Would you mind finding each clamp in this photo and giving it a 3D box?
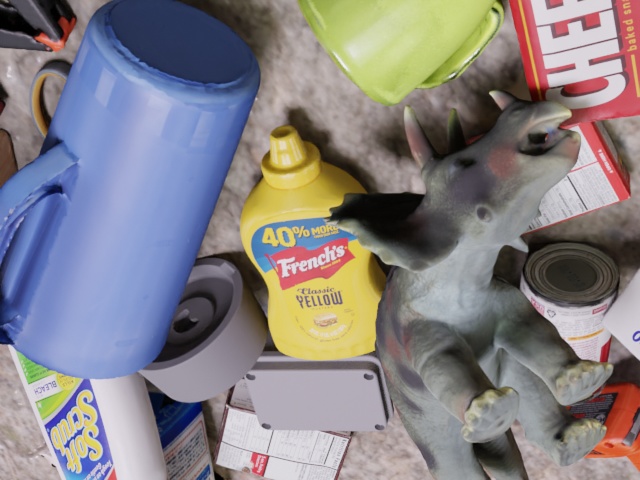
[{"bbox_3d":[-0.244,-0.169,0.686,0.171,0.039,0.120,37,142,-22],"label":"clamp"}]

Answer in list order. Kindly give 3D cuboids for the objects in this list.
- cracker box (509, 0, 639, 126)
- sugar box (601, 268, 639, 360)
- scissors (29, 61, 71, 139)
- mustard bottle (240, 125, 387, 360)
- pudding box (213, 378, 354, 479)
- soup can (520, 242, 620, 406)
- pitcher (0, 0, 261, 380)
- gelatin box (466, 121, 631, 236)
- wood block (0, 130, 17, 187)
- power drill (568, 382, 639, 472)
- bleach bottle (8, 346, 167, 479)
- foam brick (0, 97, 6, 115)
[{"bbox_3d":[0.209,-0.156,0.574,0.214,0.072,0.164,-8,128,19],"label":"cracker box"},{"bbox_3d":[0.265,0.015,0.670,0.048,0.093,0.176,-2,131,-42],"label":"sugar box"},{"bbox_3d":[-0.159,-0.042,0.790,0.096,0.016,0.202,2,131,11],"label":"scissors"},{"bbox_3d":[-0.005,0.001,0.764,0.096,0.058,0.191,-6,128,12],"label":"mustard bottle"},{"bbox_3d":[-0.031,0.170,0.929,0.113,0.039,0.090,14,132,-2],"label":"pudding box"},{"bbox_3d":[0.177,0.061,0.769,0.068,0.068,0.102,3,130,10],"label":"soup can"},{"bbox_3d":[-0.135,-0.029,0.693,0.145,0.149,0.243,20,127,-11],"label":"pitcher"},{"bbox_3d":[0.150,-0.047,0.708,0.089,0.030,0.073,-20,124,27],"label":"gelatin box"},{"bbox_3d":[-0.287,0.014,0.739,0.090,0.206,0.091,5,130,7],"label":"wood block"},{"bbox_3d":[0.263,0.191,0.848,0.187,0.057,0.185,37,153,-13],"label":"power drill"},{"bbox_3d":[-0.165,0.159,0.842,0.103,0.068,0.251,-25,84,29],"label":"bleach bottle"},{"bbox_3d":[-0.264,-0.098,0.725,0.053,0.051,0.078,1,147,24],"label":"foam brick"}]
